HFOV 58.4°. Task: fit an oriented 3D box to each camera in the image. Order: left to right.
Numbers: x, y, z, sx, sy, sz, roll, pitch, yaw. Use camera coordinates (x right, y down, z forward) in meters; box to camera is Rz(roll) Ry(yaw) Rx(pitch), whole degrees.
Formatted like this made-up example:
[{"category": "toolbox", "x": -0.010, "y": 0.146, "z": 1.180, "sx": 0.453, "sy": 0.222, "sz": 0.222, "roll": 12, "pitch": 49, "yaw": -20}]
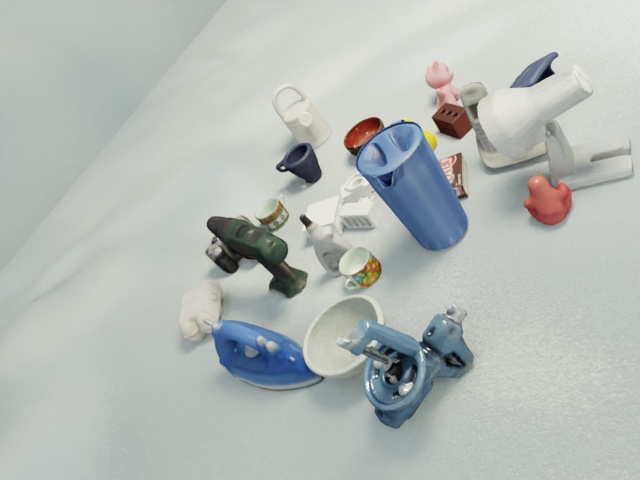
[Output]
[{"category": "camera", "x": -0.209, "y": 0.010, "z": 1.447, "sx": 0.143, "sy": 0.101, "sz": 0.136, "roll": -50, "pitch": 36, "yaw": -12}]

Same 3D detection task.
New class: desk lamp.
[{"category": "desk lamp", "x": 0.404, "y": -0.192, "z": 0.990, "sx": 0.202, "sy": 0.214, "sz": 0.118, "roll": -14, "pitch": 44, "yaw": 33}]

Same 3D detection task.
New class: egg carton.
[{"category": "egg carton", "x": -0.281, "y": 0.168, "z": 1.374, "sx": 0.107, "sy": 0.070, "sz": 0.150, "roll": -29, "pitch": 37, "yaw": 17}]

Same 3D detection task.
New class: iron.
[{"category": "iron", "x": -0.119, "y": 0.209, "z": 1.114, "sx": 0.257, "sy": 0.142, "sz": 0.119, "roll": 4, "pitch": 55, "yaw": 45}]

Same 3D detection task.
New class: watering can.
[{"category": "watering can", "x": -0.054, "y": -0.354, "z": 1.610, "sx": 0.172, "sy": 0.195, "sz": 0.101, "roll": 18, "pitch": 66, "yaw": 51}]

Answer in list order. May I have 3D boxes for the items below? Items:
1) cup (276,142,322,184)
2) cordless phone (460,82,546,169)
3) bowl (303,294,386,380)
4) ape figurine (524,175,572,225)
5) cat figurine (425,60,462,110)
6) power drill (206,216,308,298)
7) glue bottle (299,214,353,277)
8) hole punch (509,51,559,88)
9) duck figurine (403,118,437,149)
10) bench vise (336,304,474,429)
[{"category": "cup", "x": -0.049, "y": -0.190, "z": 1.516, "sx": 0.117, "sy": 0.095, "sz": 0.091, "roll": -24, "pitch": 39, "yaw": 23}, {"category": "cordless phone", "x": 0.358, "y": -0.235, "z": 1.103, "sx": 0.147, "sy": 0.186, "sz": 0.094, "roll": -16, "pitch": 42, "yaw": 31}, {"category": "bowl", "x": 0.056, "y": 0.186, "z": 1.032, "sx": 0.167, "sy": 0.075, "sz": 0.167, "roll": -25, "pitch": 38, "yaw": 22}, {"category": "ape figurine", "x": 0.387, "y": -0.076, "z": 0.987, "sx": 0.077, "sy": 0.092, "sz": 0.076, "roll": -14, "pitch": 43, "yaw": 33}, {"category": "cat figurine", "x": 0.290, "y": -0.372, "z": 1.373, "sx": 0.067, "sy": 0.118, "sz": 0.128, "roll": -19, "pitch": 41, "yaw": 28}, {"category": "power drill", "x": -0.129, "y": 0.033, "z": 1.254, "sx": 0.228, "sy": 0.209, "sz": 0.076, "roll": 13, "pitch": 61, "yaw": 49}, {"category": "glue bottle", "x": 0.011, "y": 0.004, "z": 1.184, "sx": 0.078, "sy": 0.174, "sz": 0.037, "roll": -27, "pitch": 38, "yaw": 19}, {"category": "hole punch", "x": 0.448, "y": -0.334, "z": 1.207, "sx": 0.109, "sy": 0.091, "sz": 0.100, "roll": -50, "pitch": 36, "yaw": -12}, {"category": "duck figurine", "x": 0.215, "y": -0.245, "z": 1.334, "sx": 0.077, "sy": 0.086, "sz": 0.104, "roll": -51, "pitch": 36, "yaw": -13}, {"category": "bench vise", "x": 0.122, "y": 0.161, "z": 0.871, "sx": 0.121, "sy": 0.220, "sz": 0.208, "roll": 13, "pitch": 62, "yaw": 49}]
